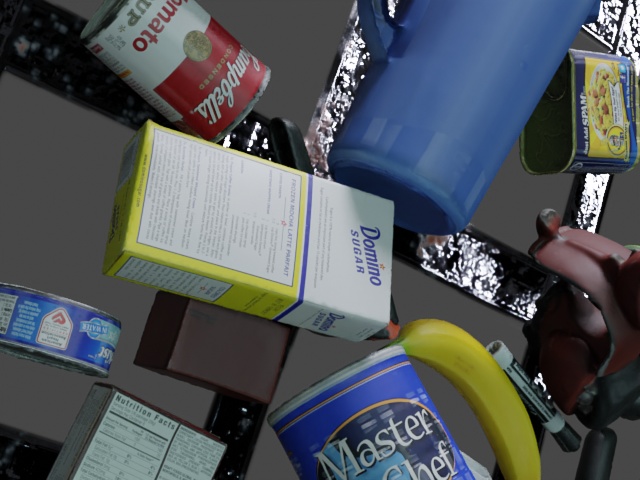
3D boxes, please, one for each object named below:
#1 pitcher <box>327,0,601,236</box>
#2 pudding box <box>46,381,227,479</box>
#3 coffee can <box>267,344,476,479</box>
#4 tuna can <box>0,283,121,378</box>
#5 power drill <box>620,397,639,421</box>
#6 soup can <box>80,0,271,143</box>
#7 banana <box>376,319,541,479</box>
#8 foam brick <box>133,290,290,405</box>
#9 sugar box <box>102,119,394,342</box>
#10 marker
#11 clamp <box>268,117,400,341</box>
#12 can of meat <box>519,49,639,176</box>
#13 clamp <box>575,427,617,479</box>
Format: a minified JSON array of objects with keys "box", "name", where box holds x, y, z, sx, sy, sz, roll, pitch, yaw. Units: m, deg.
[{"box":[0.096,-0.135,0.751,0.149,0.145,0.242,24,75,15],"name":"pitcher"},{"box":[-0.121,0.156,0.657,0.090,0.039,0.113,33,70,-26],"name":"pudding box"},{"box":[0.043,0.153,0.691,0.102,0.103,0.140,-21,75,-30],"name":"coffee can"},{"box":[-0.158,0.052,0.610,0.086,0.086,0.033,22,75,-29],"name":"tuna can"},{"box":[0.323,0.188,0.907,0.184,0.057,0.187,-6,87,-33],"name":"power drill"},{"box":[-0.090,-0.116,0.668,0.102,0.069,0.068,41,68,-23],"name":"soup can"},{"box":[0.115,0.119,0.803,0.197,0.037,0.069,45,69,-23],"name":"banana"},{"box":[-0.068,0.068,0.684,0.078,0.051,0.053,24,75,-29],"name":"foam brick"},{"box":[-0.039,-0.002,0.663,0.176,0.048,0.093,19,59,-25],"name":"sugar box"},{"box":[0.170,0.127,0.846,0.121,0.020,0.020,48,66,-20],"name":"marker"},{"box":[-0.005,0.001,0.734,0.171,0.039,0.120,38,74,-23],"name":"clamp"},{"box":[0.210,-0.102,0.858,0.083,0.058,0.102,-1,89,-34],"name":"can of meat"},{"box":[0.201,0.256,0.839,0.209,0.036,0.164,-24,98,-40],"name":"clamp"}]
